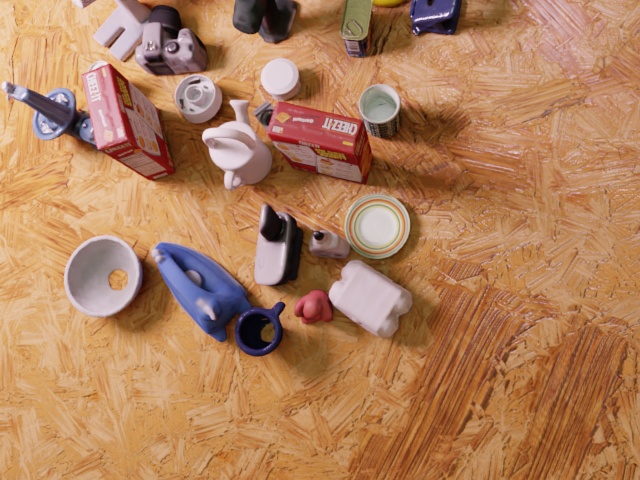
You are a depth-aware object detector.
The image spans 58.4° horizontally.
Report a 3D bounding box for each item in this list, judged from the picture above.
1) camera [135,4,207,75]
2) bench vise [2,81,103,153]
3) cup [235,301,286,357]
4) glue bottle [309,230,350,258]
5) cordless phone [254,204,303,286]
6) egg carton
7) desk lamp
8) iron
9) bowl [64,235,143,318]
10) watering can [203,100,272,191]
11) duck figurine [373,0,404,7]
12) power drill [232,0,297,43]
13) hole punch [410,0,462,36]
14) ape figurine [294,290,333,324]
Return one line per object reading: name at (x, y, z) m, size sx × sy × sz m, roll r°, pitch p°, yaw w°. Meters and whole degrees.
camera at (-0.328, -0.443, 1.248) m, size 0.143 × 0.101 × 0.137 m, roll -1°, pitch 80°, yaw 9°
bench vise at (-0.529, -0.268, 1.189) m, size 0.207 × 0.220 × 0.121 m, roll 4°, pitch 81°, yaw 10°
cup at (-0.101, 0.168, 1.107) m, size 0.091 × 0.095 × 0.118 m, roll 39°, pitch 88°, yaw 14°
glue bottle at (0.010, 0.004, 1.078) m, size 0.078 × 0.173 × 0.037 m, roll 4°, pitch 81°, yaw 10°
cordless phone at (-0.097, 0.010, 1.088) m, size 0.094 × 0.185 × 0.148 m, roll 2°, pitch 80°, yaw 10°
egg carton at (0.095, 0.113, 1.098) m, size 0.150 × 0.069 × 0.107 m, roll 32°, pitch 87°, yaw 13°
desk lamp at (-0.434, -0.525, 1.222) m, size 0.117 × 0.214 × 0.203 m, roll 39°, pitch 88°, yaw 14°
iron at (-0.260, 0.081, 1.125) m, size 0.258 × 0.141 × 0.119 m, roll 41°, pitch 89°, yaw 14°
bowl at (-0.435, 0.078, 1.188) m, size 0.167 × 0.075 × 0.167 m, roll -2°, pitch 80°, yaw 9°
watering can at (-0.168, -0.190, 1.130) m, size 0.101 × 0.194 × 0.173 m, roll -16°, pitch 78°, yaw 7°
duck figurine at (0.139, -0.542, 1.197) m, size 0.104 × 0.086 × 0.077 m, roll -3°, pitch 80°, yaw 9°
power drill at (-0.110, -0.511, 1.169) m, size 0.075 × 0.208 × 0.230 m, roll 14°, pitch 83°, yaw 12°
hole punch at (0.236, -0.484, 1.168) m, size 0.101 × 0.091 × 0.109 m, roll 9°, pitch 82°, yaw 11°
ape figurine at (-0.012, 0.132, 1.101) m, size 0.077 × 0.092 × 0.076 m, roll 28°, pitch 86°, yaw 13°
